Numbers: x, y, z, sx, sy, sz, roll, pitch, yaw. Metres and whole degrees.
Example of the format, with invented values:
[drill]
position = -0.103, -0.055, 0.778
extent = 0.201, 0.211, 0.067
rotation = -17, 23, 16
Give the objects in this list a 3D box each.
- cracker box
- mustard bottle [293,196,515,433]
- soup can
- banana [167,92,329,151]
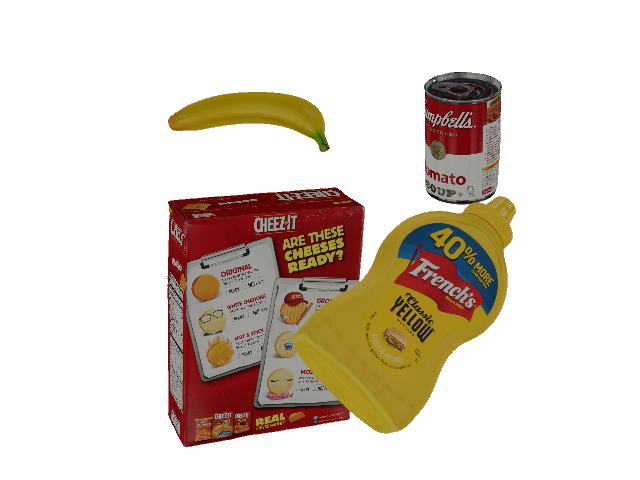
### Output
[cracker box]
position = -0.053, 0.066, 0.959
extent = 0.164, 0.214, 0.072
rotation = -6, 21, -22
[mustard bottle]
position = 0.076, 0.037, 0.750
extent = 0.191, 0.096, 0.058
rotation = -46, 2, -23
[soup can]
position = 0.127, -0.092, 0.963
extent = 0.068, 0.102, 0.068
rotation = -2, 30, 1
[banana]
position = -0.077, -0.145, 1.235
extent = 0.198, 0.037, 0.069
rotation = 8, 41, 16
